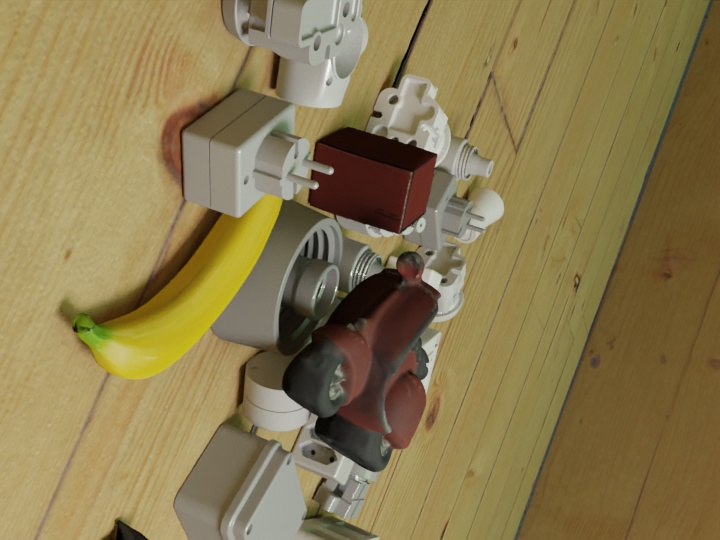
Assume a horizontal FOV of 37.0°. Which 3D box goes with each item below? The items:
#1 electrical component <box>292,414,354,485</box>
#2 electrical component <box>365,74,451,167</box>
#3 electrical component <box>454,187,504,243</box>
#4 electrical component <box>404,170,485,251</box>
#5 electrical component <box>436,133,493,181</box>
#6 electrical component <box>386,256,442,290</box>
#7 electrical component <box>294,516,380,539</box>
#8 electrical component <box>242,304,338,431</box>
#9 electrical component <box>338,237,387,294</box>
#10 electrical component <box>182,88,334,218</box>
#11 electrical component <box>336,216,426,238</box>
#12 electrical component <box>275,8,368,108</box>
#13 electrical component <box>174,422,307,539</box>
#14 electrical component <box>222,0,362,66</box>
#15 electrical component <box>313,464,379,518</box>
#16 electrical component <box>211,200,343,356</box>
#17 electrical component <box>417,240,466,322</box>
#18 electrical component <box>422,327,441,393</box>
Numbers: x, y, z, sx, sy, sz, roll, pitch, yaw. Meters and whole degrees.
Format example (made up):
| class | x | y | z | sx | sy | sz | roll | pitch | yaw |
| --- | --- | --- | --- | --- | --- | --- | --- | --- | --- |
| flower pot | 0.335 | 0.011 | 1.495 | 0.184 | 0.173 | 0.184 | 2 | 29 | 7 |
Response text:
| class | x | y | z | sx | sy | sz | roll | pitch | yaw |
| --- | --- | --- | --- | --- | --- | --- | --- | --- | --- |
| electrical component | -0.018 | 0.149 | 0.978 | 0.083 | 0.047 | 0.075 | -66 | 160 | -15 |
| electrical component | 0.042 | -0.113 | 0.881 | 0.078 | 0.058 | 0.057 | -69 | 158 | -5 |
| electrical component | 0.128 | -0.059 | 1.200 | 0.065 | 0.044 | 0.044 | -45 | 149 | -44 |
| electrical component | 0.083 | -0.053 | 1.023 | 0.047 | 0.077 | 0.065 | -61 | 159 | -28 |
| electrical component | 0.096 | -0.105 | 1.032 | 0.048 | 0.062 | 0.048 | -54 | 155 | -41 |
| electrical component | 0.038 | 0.023 | 1.015 | 0.065 | 0.047 | 0.077 | -70 | 161 | -2 |
| electrical component | -0.043 | 0.286 | 1.017 | 0.089 | 0.062 | 0.150 | -70 | 161 | -4 |
| electrical component | -0.040 | 0.058 | 0.824 | 0.138 | 0.052 | 0.073 | -42 | 146 | -55 |
| electrical component | 0.000 | 0.000 | 0.862 | 0.043 | 0.062 | 0.043 | -54 | 155 | -40 |
| electrical component | -0.054 | -0.064 | 0.627 | 0.065 | 0.077 | 0.047 | -49 | 152 | -48 |
| electrical component | 0.017 | -0.045 | 0.852 | 0.040 | 0.078 | 0.040 | -28 | 127 | -45 |
| electrical component | -0.019 | -0.150 | 0.692 | 0.079 | 0.044 | 0.077 | -35 | 140 | -60 |
| electrical component | -0.085 | 0.177 | 0.801 | 0.078 | 0.057 | 0.113 | -59 | 158 | -32 |
| electrical component | -0.041 | -0.151 | 0.610 | 0.078 | 0.057 | 0.058 | -40 | 145 | -57 |
| electrical component | -0.012 | 0.211 | 1.061 | 0.055 | 0.048 | 0.066 | -62 | 161 | -2 |
| electrical component | -0.049 | 0.006 | 0.733 | 0.108 | 0.060 | 0.108 | -55 | 155 | -40 |
| electrical component | 0.078 | 0.016 | 1.107 | 0.078 | 0.058 | 0.057 | -56 | 154 | -38 |
| electrical component | 0.029 | 0.113 | 1.062 | 0.109 | 0.056 | 0.108 | -30 | 135 | -63 |
